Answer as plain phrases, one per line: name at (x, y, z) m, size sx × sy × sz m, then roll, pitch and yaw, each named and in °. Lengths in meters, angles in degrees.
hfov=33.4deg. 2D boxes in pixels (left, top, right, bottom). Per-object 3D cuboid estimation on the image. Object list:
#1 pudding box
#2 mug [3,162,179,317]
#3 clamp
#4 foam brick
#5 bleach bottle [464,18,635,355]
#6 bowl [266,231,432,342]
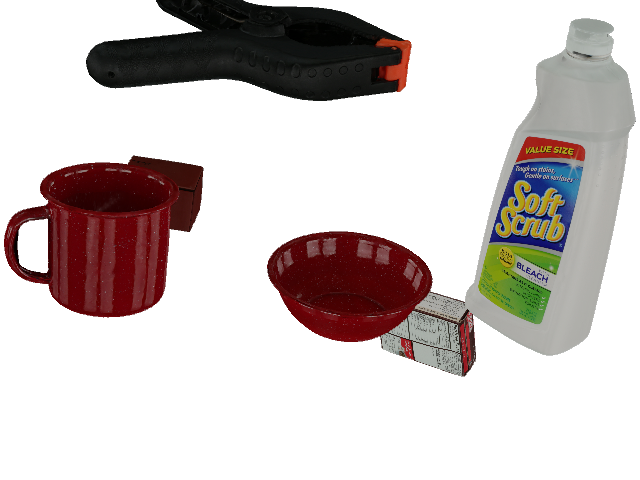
pudding box at (0.120, 0.099, 1.224) m, size 0.114 × 0.090 × 0.039 m, roll 15°, pitch 45°, yaw 27°
mug at (-0.157, 0.001, 0.733) m, size 0.117 × 0.081 × 0.093 m, roll -6°, pitch 27°, yaw -27°
clamp at (-0.040, -0.105, 0.588) m, size 0.172 × 0.039 × 0.120 m, roll 14°, pitch 44°, yaw 16°
foam brick at (-0.162, -0.048, 1.090) m, size 0.078 × 0.051 × 0.053 m, roll 9°, pitch 31°, yaw 3°
bleach bottle at (0.171, -0.042, 0.787) m, size 0.067 × 0.251 × 0.103 m, roll -23°, pitch 40°, yaw -35°
bowl at (0.027, 0.052, 1.051) m, size 0.162 × 0.055 × 0.162 m, roll 3°, pitch 29°, yaw -2°
